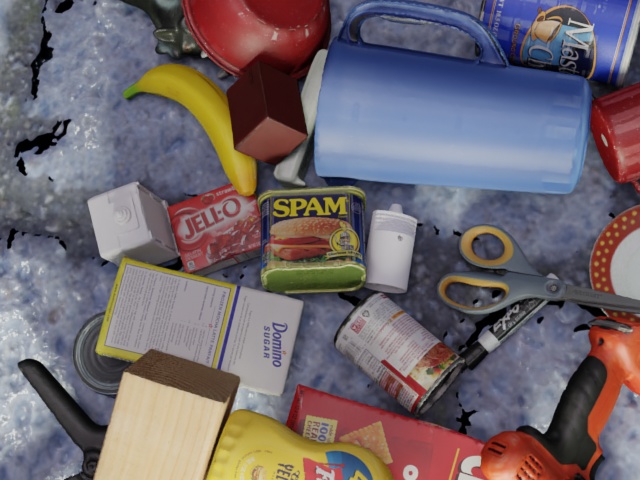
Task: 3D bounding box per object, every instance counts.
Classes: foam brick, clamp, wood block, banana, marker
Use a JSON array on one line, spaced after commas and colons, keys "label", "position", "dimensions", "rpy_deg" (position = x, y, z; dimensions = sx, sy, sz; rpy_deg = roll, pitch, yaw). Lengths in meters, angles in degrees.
[{"label": "foam brick", "position": [-0.050, -0.120, 1.011], "dimensions": [0.053, 0.051, 0.078], "rpy_deg": [-38, 46, 34]}, {"label": "clamp", "position": [-0.212, 0.202, 1.007], "dimensions": [0.210, 0.036, 0.164], "rpy_deg": [5, 86, 10]}, {"label": "wood block", "position": [-0.144, 0.212, 0.928], "dimensions": [0.090, 0.090, 0.206], "rpy_deg": [17, 98, 3]}, {"label": "banana", "position": [-0.116, -0.123, 1.057], "dimensions": [0.198, 0.037, 0.070], "rpy_deg": [40, 115, 29]}, {"label": "marker", "position": [0.174, 0.077, 0.980], "dimensions": [0.121, 0.020, 0.020], "rpy_deg": [-42, 74, -1]}]

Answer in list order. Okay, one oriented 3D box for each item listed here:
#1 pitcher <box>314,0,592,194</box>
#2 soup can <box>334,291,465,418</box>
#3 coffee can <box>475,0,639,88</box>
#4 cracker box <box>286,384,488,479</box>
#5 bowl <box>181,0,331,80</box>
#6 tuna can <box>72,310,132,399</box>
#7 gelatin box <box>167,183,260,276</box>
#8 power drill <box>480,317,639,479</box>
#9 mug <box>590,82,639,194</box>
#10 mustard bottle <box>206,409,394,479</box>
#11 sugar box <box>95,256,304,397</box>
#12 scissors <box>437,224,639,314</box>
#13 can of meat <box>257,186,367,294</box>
[{"label": "pitcher", "position": [0.120, -0.119, 0.977], "dimensions": [0.243, 0.149, 0.145], "rpy_deg": [7, 64, 8]}, {"label": "soup can", "position": [0.071, 0.102, 0.966], "dimensions": [0.102, 0.068, 0.068], "rpy_deg": [39, 86, 18]}, {"label": "coffee can", "position": [0.226, -0.207, 0.995], "dimensions": [0.140, 0.102, 0.103], "rpy_deg": [15, 80, 13]}, {"label": "cracker box", "position": [0.059, 0.236, 0.935], "dimensions": [0.214, 0.072, 0.164], "rpy_deg": [16, 80, 13]}, {"label": "bowl", "position": [-0.050, -0.235, 1.034], "dimensions": [0.161, 0.055, 0.162], "rpy_deg": [7, 73, -25]}, {"label": "tuna can", "position": [-0.195, 0.110, 1.030], "dimensions": [0.086, 0.033, 0.086], "rpy_deg": [-2, 76, 10]}, {"label": "gelatin box", "position": [-0.098, -0.011, 1.044], "dimensions": [0.089, 0.030, 0.073], "rpy_deg": [-19, 74, 4]}, {"label": "power drill", "position": [0.238, 0.174, 0.898], "dimensions": [0.184, 0.057, 0.187], "rpy_deg": [46, 71, -25]}, {"label": "mug", "position": [0.298, -0.090, 0.963], "dimensions": [0.081, 0.093, 0.117], "rpy_deg": [-20, 94, 5]}, {"label": "mustard bottle", "position": [0.004, 0.212, 0.882], "dimensions": [0.192, 0.058, 0.096], "rpy_deg": [16, 81, 11]}, {"label": "sugar box", "position": [-0.111, 0.082, 0.995], "dimensions": [0.176, 0.048, 0.093], "rpy_deg": [15, 79, -6]}, {"label": "scissors", "position": [0.205, 0.027, 0.967], "dimensions": [0.202, 0.016, 0.096], "rpy_deg": [-4, 68, 21]}, {"label": "can of meat", "position": [-0.007, 0.001, 0.987], "dimensions": [0.102, 0.057, 0.084], "rpy_deg": [-2, 61, 2]}]
